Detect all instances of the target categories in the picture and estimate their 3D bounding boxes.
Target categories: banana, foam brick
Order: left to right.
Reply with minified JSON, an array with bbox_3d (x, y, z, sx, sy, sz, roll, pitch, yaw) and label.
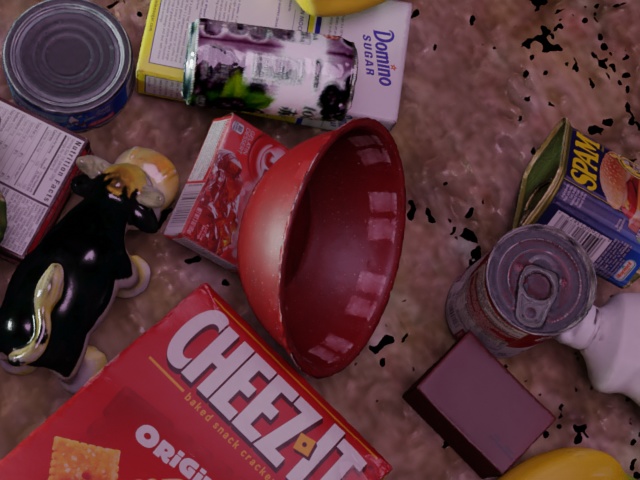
[{"bbox_3d":[0.100,0.107,0.681,0.053,0.051,0.078,-42,84,-14],"label":"foam brick"},{"bbox_3d":[0.122,0.186,0.670,0.197,0.037,0.069,-32,82,-15],"label":"banana"}]

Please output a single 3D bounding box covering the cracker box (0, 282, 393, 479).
[{"bbox_3d":[-0.087,0.153,0.607,0.164,0.072,0.213,44,59,4],"label":"cracker box"}]

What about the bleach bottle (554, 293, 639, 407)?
[{"bbox_3d":[0.267,0.108,0.691,0.250,0.068,0.102,24,71,-4],"label":"bleach bottle"}]

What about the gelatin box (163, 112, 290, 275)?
[{"bbox_3d":[-0.050,-0.026,0.690,0.073,0.030,0.089,31,72,-30],"label":"gelatin box"}]

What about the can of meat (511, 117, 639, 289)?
[{"bbox_3d":[0.180,-0.023,0.707,0.084,0.058,0.102,30,35,-2],"label":"can of meat"}]

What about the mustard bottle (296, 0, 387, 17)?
[{"bbox_3d":[-0.011,-0.236,0.734,0.096,0.058,0.192,-26,58,-13],"label":"mustard bottle"}]

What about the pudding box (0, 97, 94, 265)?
[{"bbox_3d":[-0.215,-0.046,0.684,0.113,0.039,0.090,27,74,-2],"label":"pudding box"}]

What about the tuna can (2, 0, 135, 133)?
[{"bbox_3d":[-0.167,-0.117,0.712,0.086,0.034,0.086,2,75,-7],"label":"tuna can"}]

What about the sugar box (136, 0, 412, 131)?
[{"bbox_3d":[-0.030,-0.131,0.730,0.176,0.048,0.093,12,74,-9],"label":"sugar box"}]

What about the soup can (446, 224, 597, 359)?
[{"bbox_3d":[0.124,0.036,0.676,0.068,0.102,0.068,2,75,-8],"label":"soup can"}]

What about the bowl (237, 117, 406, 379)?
[{"bbox_3d":[-0.004,0.001,0.661,0.055,0.162,0.162,12,71,27],"label":"bowl"}]
